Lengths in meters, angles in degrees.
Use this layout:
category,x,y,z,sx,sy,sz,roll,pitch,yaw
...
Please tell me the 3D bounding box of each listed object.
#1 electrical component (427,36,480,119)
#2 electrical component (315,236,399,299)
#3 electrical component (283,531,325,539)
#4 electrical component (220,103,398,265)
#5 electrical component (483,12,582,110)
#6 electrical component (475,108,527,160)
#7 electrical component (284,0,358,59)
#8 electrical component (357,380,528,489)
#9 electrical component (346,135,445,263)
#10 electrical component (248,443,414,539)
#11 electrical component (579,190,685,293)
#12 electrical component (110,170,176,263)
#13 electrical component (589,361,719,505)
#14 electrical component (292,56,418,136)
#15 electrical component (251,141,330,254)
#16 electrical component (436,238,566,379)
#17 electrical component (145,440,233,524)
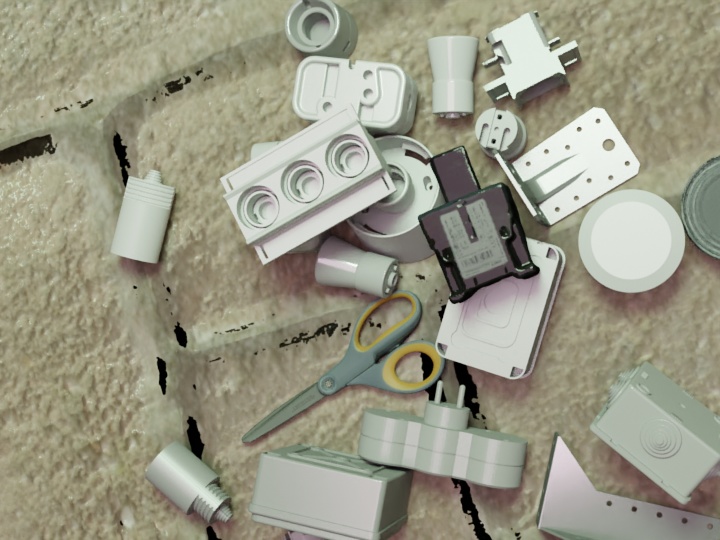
category,x,y,z,sx,sy,sz,roll,pitch,yaw
electrical component,0.078,-0.160,0.903,0.044,0.044,0.065,1,93,15
electrical component,0.000,0.000,0.912,0.065,0.044,0.044,17,92,21
electrical component,-0.041,0.241,0.922,0.040,0.040,0.046,-30,74,12
electrical component,-0.039,-0.067,0.861,0.121,0.063,0.078,-29,82,10
electrical component,0.137,-0.174,0.886,0.081,0.042,0.063,-25,80,13
electrical component,0.116,-0.113,0.887,0.040,0.046,0.040,-1,88,15
electrical component,-0.035,-0.208,0.931,0.055,0.047,0.055,-1,88,15
electrical component,0.070,0.129,0.888,0.138,0.052,0.073,9,90,15
electrical component,0.031,-0.062,0.912,0.099,0.064,0.099,-5,73,18
electrical component,-0.021,0.182,0.882,0.109,0.109,0.056,10,88,15
electrical component,0.216,-0.022,0.854,0.080,0.051,0.080,-1,88,16
electrical component,-0.195,-0.050,0.971,0.043,0.043,0.081,15,92,15
electrical component,0.232,0.120,0.821,0.100,0.100,0.048,39,111,13
electrical component,-0.002,-0.146,0.913,0.095,0.059,0.053,9,91,16
electrical component,-0.056,-0.063,0.928,0.059,0.054,0.095,-4,87,15
electrical component,0.115,0.026,0.876,0.078,0.057,0.113,17,93,15
electrical component,-0.145,0.193,0.949,0.081,0.043,0.043,38,98,13
